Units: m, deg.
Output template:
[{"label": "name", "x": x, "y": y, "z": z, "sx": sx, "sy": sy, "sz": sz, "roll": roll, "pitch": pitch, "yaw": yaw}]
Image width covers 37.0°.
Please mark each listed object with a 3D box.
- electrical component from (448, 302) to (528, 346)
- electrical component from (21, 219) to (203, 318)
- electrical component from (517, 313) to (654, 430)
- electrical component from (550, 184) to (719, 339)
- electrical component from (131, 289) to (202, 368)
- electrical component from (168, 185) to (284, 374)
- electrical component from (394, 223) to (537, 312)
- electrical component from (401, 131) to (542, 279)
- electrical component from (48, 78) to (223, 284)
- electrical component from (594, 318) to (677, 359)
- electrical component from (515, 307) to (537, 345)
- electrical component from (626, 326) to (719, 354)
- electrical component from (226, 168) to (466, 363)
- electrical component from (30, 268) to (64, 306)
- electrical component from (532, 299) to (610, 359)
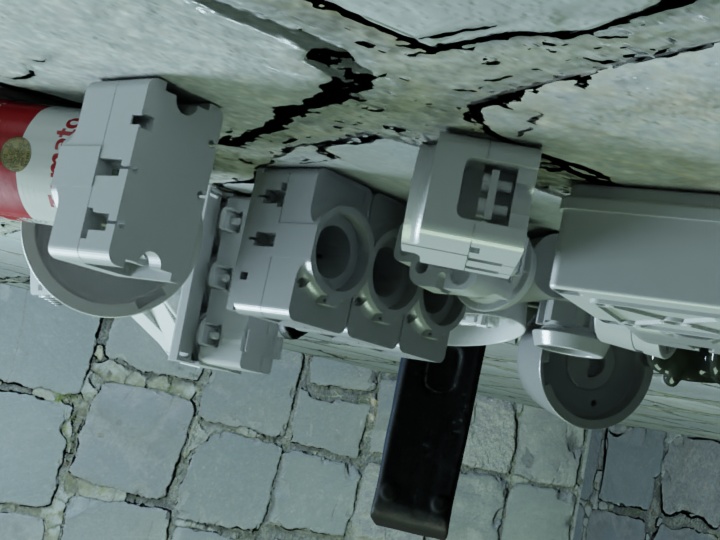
[{"label": "electrical component", "x": 0.084, "y": 0.029, "z": 0.856, "sx": 0.099, "sy": 0.064, "sz": 0.099, "roll": 11, "pitch": 173, "yaw": 1}, {"label": "electrical component", "x": -0.152, "y": -0.025, "z": 0.676, "sx": 0.108, "sy": 0.108, "sz": 0.060, "roll": 12, "pitch": 179, "yaw": -5}, {"label": "electrical component", "x": 0.183, "y": 0.074, "z": 0.899, "sx": 0.108, "sy": 0.108, "sz": 0.060, "roll": 14, "pitch": 178, "yaw": -20}, {"label": "electrical component", "x": 0.166, "y": 0.000, "z": 0.550, "sx": 0.109, "sy": 0.056, "sz": 0.109, "roll": 7, "pitch": 171, "yaw": 29}, {"label": "electrical component", "x": -0.130, "y": 0.033, "z": 0.816, "sx": 0.062, "sy": 0.061, "sz": 0.096, "roll": 7, "pitch": 138, "yaw": 44}, {"label": "electrical component", "x": -0.086, "y": 0.010, "z": 0.757, "sx": 0.063, "sy": 0.121, "sz": 0.079, "roll": 5, "pitch": 170, "yaw": 28}, {"label": "electrical component", "x": 0.069, "y": -0.008, "z": 0.641, "sx": 0.078, "sy": 0.058, "sz": 0.057, "roll": 5, "pitch": 167, "yaw": 41}, {"label": "electrical component", "x": 0.052, "y": -0.030, "z": 0.523, "sx": 0.056, "sy": 0.050, "sz": 0.089, "roll": 11, "pitch": 172, "yaw": 5}, {"label": "electrical component", "x": -0.112, "y": -0.043, "z": 0.526, "sx": 0.056, "sy": 0.089, "sz": 0.050, "roll": 5, "pitch": 170, "yaw": 39}, {"label": "electrical component", "x": 0.193, "y": 0.030, "z": 0.740, "sx": 0.047, "sy": 0.055, "sz": 0.055, "roll": 11, "pitch": 173, "yaw": 34}, {"label": "electrical component", "x": 0.168, "y": 0.056, "z": 1.001, "sx": 0.079, "sy": 0.044, "sz": 0.077, "roll": 12, "pitch": 172, "yaw": 3}, {"label": "electrical component", "x": 0.205, "y": 0.019, "z": 0.635, "sx": 0.095, "sy": 0.053, "sz": 0.059, "roll": 8, "pitch": 172, "yaw": 25}, {"label": "electrical component", "x": 0.000, "y": 0.000, "z": 0.676, "sx": 0.062, "sy": 0.089, "sz": 0.150, "roll": 5, "pitch": 169, "yaw": 42}, {"label": "electrical component", "x": -0.220, "y": -0.023, "z": 0.818, "sx": 0.048, "sy": 0.099, "sz": 0.100, "roll": 0, "pitch": 179, "yaw": -28}, {"label": "electrical component", "x": 0.160, "y": 0.033, "z": 0.799, "sx": 0.078, "sy": 0.057, "sz": 0.058, "roll": 12, "pitch": 172, "yaw": -3}]
